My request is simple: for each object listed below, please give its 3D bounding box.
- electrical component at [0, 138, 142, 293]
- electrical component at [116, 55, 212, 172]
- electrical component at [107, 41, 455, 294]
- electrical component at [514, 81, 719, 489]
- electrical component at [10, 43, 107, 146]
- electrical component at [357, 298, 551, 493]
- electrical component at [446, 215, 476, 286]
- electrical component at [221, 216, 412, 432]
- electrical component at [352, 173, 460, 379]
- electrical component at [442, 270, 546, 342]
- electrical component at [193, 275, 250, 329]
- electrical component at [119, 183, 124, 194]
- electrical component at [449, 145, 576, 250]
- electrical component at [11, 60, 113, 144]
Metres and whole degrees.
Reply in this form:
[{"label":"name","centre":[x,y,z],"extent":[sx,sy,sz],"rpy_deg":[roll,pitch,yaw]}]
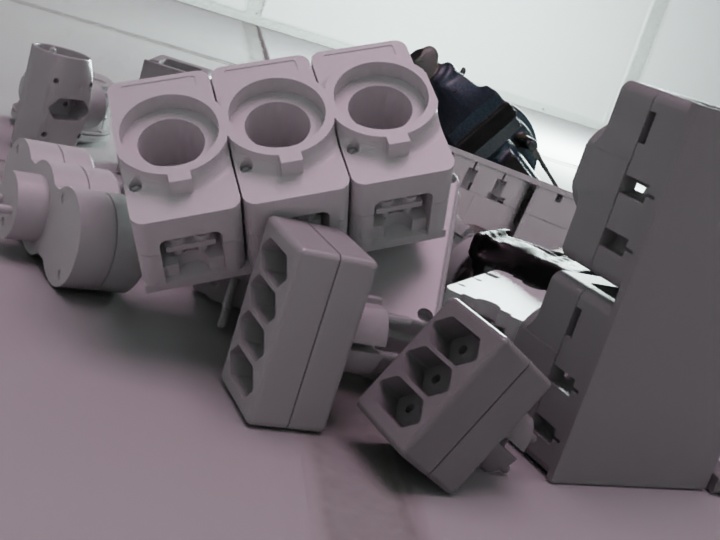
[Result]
[{"label":"electrical component","centre":[-0.173,-0.034,0.581],"extent":[0.074,0.052,0.138],"rpy_deg":[7,18,-36]},{"label":"electrical component","centre":[-0.101,-0.102,0.839],"extent":[0.150,0.089,0.061],"rpy_deg":[17,15,-4]},{"label":"electrical component","centre":[-0.039,-0.055,0.522],"extent":[0.150,0.061,0.089],"rpy_deg":[-11,55,-10]},{"label":"electrical component","centre":[0.149,0.011,0.534],"extent":[0.105,0.186,0.060],"rpy_deg":[9,17,-30]},{"label":"electrical component","centre":[-0.220,-0.126,0.813],"extent":[0.043,0.077,0.079],"rpy_deg":[26,17,29]},{"label":"electrical component","centre":[0.052,0.065,0.480],"extent":[0.077,0.065,0.047],"rpy_deg":[43,-1,-34]},{"label":"electrical component","centre":[0.063,-0.004,0.730],"extent":[0.057,0.058,0.078],"rpy_deg":[37,-10,46]},{"label":"electrical component","centre":[-0.012,0.027,0.489],"extent":[0.076,0.083,0.047],"rpy_deg":[10,17,-26]},{"label":"electrical component","centre":[0.006,-0.006,0.572],"extent":[0.078,0.057,0.113],"rpy_deg":[16,52,-4]},{"label":"electrical component","centre":[0.076,0.039,0.602],"extent":[0.050,0.055,0.089],"rpy_deg":[24,16,22]},{"label":"electrical component","centre":[-0.064,-0.004,0.580],"extent":[0.047,0.083,0.075],"rpy_deg":[17,53,-4]},{"label":"electrical component","centre":[-0.105,-0.035,0.669],"extent":[0.073,0.052,0.138],"rpy_deg":[50,8,-8]},{"label":"electrical component","centre":[0.141,-0.034,0.876],"extent":[0.186,0.060,0.105],"rpy_deg":[25,-1,26]},{"label":"electrical component","centre":[-0.241,-0.138,0.882],"extent":[0.080,0.051,0.080],"rpy_deg":[17,15,-5]}]
